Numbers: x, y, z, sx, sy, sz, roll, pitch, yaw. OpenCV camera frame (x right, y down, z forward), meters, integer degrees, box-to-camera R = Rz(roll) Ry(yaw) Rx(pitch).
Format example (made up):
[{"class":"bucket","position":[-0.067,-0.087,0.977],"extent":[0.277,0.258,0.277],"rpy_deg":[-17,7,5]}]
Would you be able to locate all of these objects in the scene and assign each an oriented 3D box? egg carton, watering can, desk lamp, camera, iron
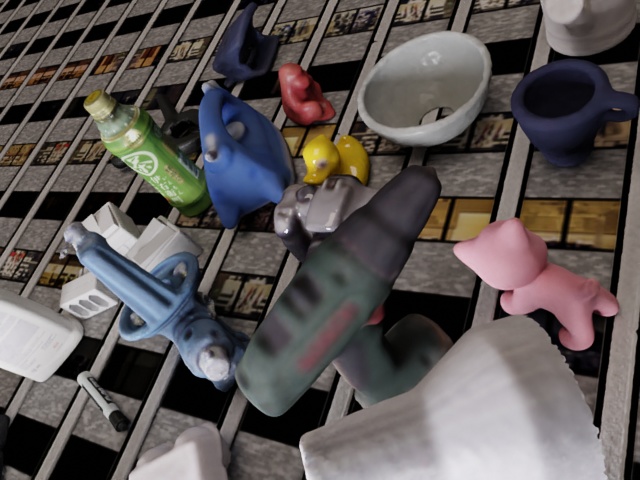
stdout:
[{"class":"egg carton","position":[-0.130,0.264,0.563],"extent":[0.107,0.070,0.150],"rpy_deg":[-30,48,9]},{"class":"watering can","position":[0.288,-0.303,0.626],"extent":[0.100,0.195,0.173],"rpy_deg":[-14,53,23]},{"class":"desk lamp","position":[0.090,0.160,0.406],"extent":[0.203,0.214,0.117],"rpy_deg":[-29,49,11]},{"class":"camera","position":[0.006,0.002,0.644],"extent":[0.142,0.101,0.137],"rpy_deg":[3,60,32]},{"class":"iron","position":[-0.125,-0.147,0.798],"extent":[0.118,0.142,0.258],"rpy_deg":[-27,49,12]}]

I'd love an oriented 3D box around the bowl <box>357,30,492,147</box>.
[{"class":"bowl","position":[0.135,-0.173,0.707],"extent":[0.167,0.075,0.167],"rpy_deg":[-15,52,21]}]

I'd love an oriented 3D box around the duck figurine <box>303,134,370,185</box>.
[{"class":"duck figurine","position":[0.013,-0.097,0.719],"extent":[0.077,0.086,0.105],"rpy_deg":[12,65,36]}]

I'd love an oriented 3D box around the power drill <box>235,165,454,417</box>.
[{"class":"power drill","position":[0.044,0.069,0.501],"extent":[0.230,0.209,0.075],"rpy_deg":[-45,48,-4]}]

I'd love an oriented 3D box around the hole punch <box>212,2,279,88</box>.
[{"class":"hole punch","position":[-0.137,-0.329,0.967],"extent":[0.100,0.091,0.109],"rpy_deg":[-5,57,28]}]

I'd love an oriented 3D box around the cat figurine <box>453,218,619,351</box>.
[{"class":"cat figurine","position":[0.189,0.027,0.506],"extent":[0.127,0.118,0.067],"rpy_deg":[28,76,41]}]

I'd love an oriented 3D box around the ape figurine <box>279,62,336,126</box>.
[{"class":"ape figurine","position":[-0.027,-0.214,0.821],"extent":[0.076,0.092,0.078],"rpy_deg":[-5,57,28]}]

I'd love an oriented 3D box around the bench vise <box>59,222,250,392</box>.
[{"class":"bench vise","position":[-0.165,0.061,0.623],"extent":[0.206,0.220,0.121],"rpy_deg":[14,67,37]}]

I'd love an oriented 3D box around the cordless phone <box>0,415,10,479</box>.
[{"class":"cordless phone","position":[-0.494,0.255,0.707],"extent":[0.094,0.186,0.147],"rpy_deg":[-32,48,8]}]

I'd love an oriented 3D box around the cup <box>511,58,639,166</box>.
[{"class":"cup","position":[0.261,-0.119,0.581],"extent":[0.117,0.095,0.092],"rpy_deg":[15,68,37]}]
